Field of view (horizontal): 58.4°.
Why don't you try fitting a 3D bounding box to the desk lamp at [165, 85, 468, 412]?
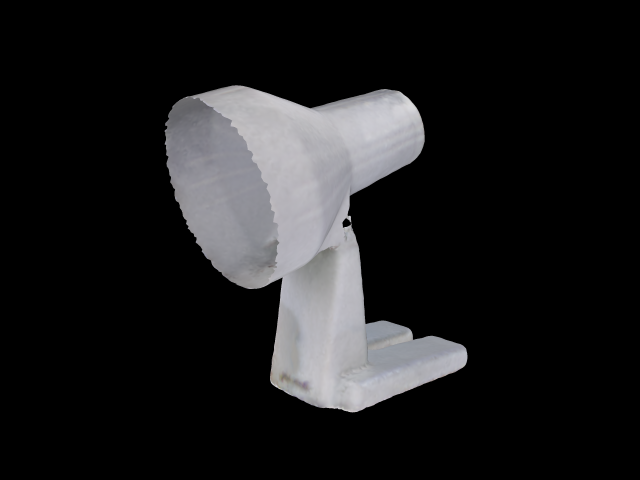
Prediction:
[{"bbox_3d":[0.004,0.001,0.400,0.204,0.213,0.117,-8,13,-39],"label":"desk lamp"}]
